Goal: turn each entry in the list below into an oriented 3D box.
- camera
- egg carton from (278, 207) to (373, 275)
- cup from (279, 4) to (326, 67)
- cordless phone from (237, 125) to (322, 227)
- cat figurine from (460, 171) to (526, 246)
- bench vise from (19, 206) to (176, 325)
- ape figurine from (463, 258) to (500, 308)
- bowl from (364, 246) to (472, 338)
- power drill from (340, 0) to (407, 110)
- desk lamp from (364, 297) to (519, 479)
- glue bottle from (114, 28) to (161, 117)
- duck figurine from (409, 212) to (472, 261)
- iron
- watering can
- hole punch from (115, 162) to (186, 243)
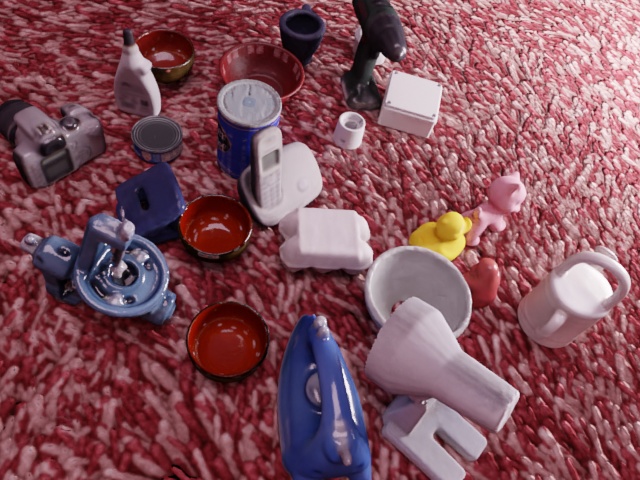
[{"bbox_3d":[-0.445,-0.180,0.922,0.136,0.101,0.143,41,59,15],"label":"camera"},{"bbox_3d":[0.008,0.003,0.913,0.150,0.069,0.107,2,57,-10],"label":"egg carton"},{"bbox_3d":[-0.039,-0.408,1.153,0.091,0.095,0.118,10,56,-5],"label":"cup"},{"bbox_3d":[-0.058,-0.120,0.910,0.094,0.185,0.148,42,60,16],"label":"cordless phone"},{"bbox_3d":[0.301,-0.062,0.985,0.128,0.118,0.067,-28,66,-25],"label":"cat figurine"},{"bbox_3d":[-0.296,0.033,0.743,0.207,0.220,0.121,4,57,-8],"label":"bench vise"},{"bbox_3d":[0.257,0.061,0.913,0.078,0.092,0.076,0,58,-11],"label":"ape figurine"},{"bbox_3d":[0.141,0.097,0.877,0.167,0.075,0.167,5,57,-8],"label":"bowl"},{"bbox_3d":[0.099,-0.350,1.075,0.076,0.208,0.229,-4,59,-13],"label":"power drill"},{"bbox_3d":[0.149,0.195,0.731,0.203,0.213,0.118,40,59,15],"label":"desk lamp"},{"bbox_3d":[-0.315,-0.284,0.971,0.078,0.173,0.037,15,56,-1],"label":"glue bottle"},{"bbox_3d":[0.204,-0.012,0.952,0.105,0.086,0.077,-11,60,-18],"label":"duck figurine"},{"bbox_3d":[0.004,0.189,0.750,0.119,0.141,0.258,-3,58,-13],"label":"iron"},{"bbox_3d":[0.389,0.076,0.868,0.101,0.194,0.173,22,56,3],"label":"watering can"},{"bbox_3d":[-0.261,-0.052,0.882,0.101,0.091,0.108,-17,62,-21],"label":"hole punch"}]
